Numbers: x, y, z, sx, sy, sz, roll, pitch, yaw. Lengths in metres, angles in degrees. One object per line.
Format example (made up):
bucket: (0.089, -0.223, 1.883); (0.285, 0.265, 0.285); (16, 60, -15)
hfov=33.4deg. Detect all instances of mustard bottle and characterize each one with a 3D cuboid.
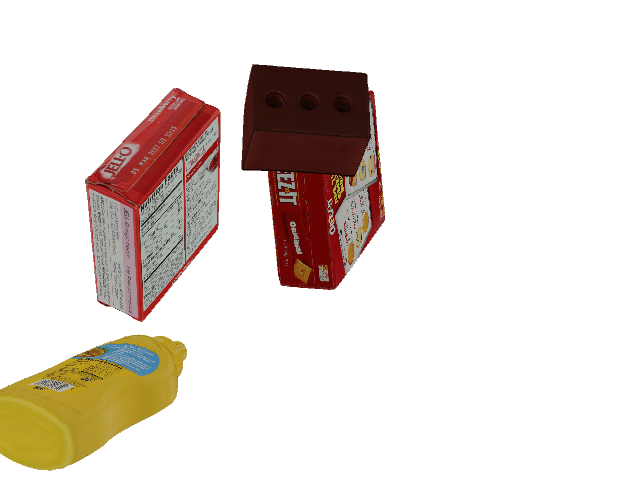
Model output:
mustard bottle: (-0.172, 0.119, 0.860); (0.096, 0.058, 0.191); (6, 17, 30)

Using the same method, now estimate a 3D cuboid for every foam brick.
foam brick: (-0.011, -0.078, 0.699); (0.078, 0.053, 0.051); (2, -26, -9)

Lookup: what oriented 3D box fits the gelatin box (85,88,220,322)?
gelatin box: (-0.078, -0.016, 0.510); (0.030, 0.089, 0.073); (24, 51, 14)

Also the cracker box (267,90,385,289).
cracker box: (0.009, -0.062, 1.184); (0.072, 0.164, 0.213); (1, 22, 19)
